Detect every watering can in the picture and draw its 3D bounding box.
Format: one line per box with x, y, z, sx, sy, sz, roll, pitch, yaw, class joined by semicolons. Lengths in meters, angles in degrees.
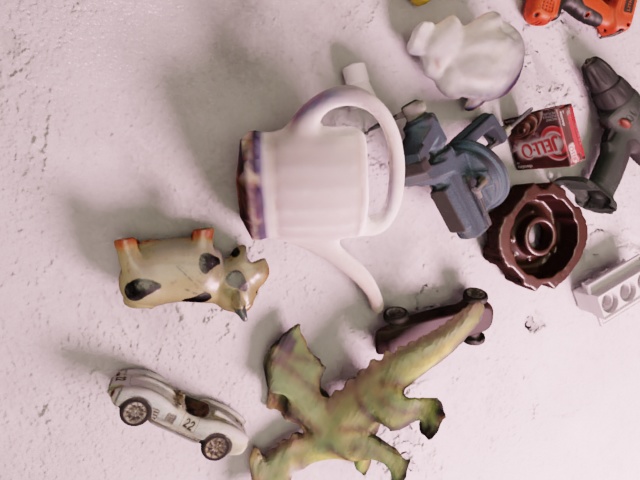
0.002;-0.035;0.705;0.224;0.106;0.341;-2;116;-3;watering can

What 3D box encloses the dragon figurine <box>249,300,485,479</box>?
0.036;0.212;0.734;0.242;0.122;0.410;30;91;-7;dragon figurine

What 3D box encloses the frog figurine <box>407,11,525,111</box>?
0.217;-0.278;0.759;0.158;0.125;0.136;30;105;-28;frog figurine
